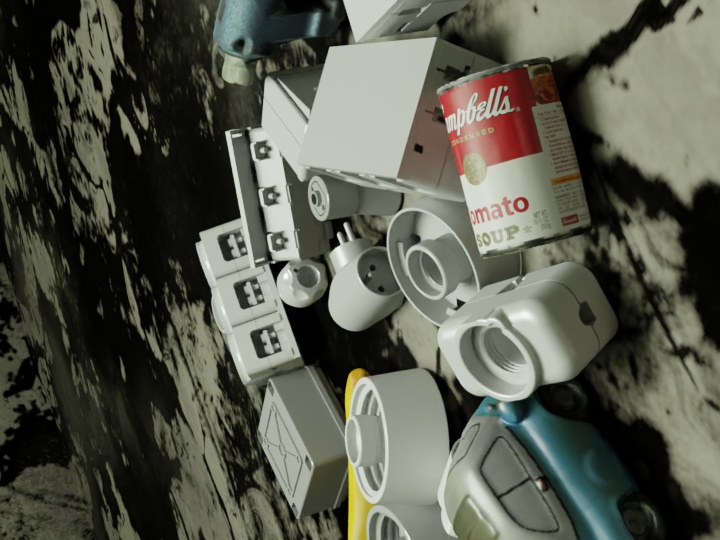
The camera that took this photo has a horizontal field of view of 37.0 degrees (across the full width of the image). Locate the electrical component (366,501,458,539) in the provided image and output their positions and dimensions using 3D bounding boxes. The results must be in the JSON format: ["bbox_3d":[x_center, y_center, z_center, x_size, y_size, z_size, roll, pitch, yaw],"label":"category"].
[{"bbox_3d":[0.044,0.236,0.887,0.108,0.060,0.108,41,138,51],"label":"electrical component"}]

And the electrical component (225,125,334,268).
[{"bbox_3d":[-0.069,-0.070,0.956,0.063,0.079,0.121,-1,103,42],"label":"electrical component"}]

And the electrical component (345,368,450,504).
[{"bbox_3d":[0.022,0.133,0.849,0.108,0.060,0.108,178,90,-72],"label":"electrical component"}]

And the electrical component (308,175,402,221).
[{"bbox_3d":[-0.006,-0.059,0.827,0.044,0.065,0.044,32,127,55],"label":"electrical component"}]

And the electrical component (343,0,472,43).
[{"bbox_3d":[0.020,-0.235,0.684,0.089,0.062,0.150,-28,78,65],"label":"electrical component"}]

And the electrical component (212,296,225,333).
[{"bbox_3d":[-0.124,0.039,1.142,0.045,0.055,0.045,41,138,51],"label":"electrical component"}]

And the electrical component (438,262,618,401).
[{"bbox_3d":[0.096,0.039,0.639,0.095,0.059,0.053,-20,103,51],"label":"electrical component"}]

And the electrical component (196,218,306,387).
[{"bbox_3d":[-0.109,0.034,1.065,0.089,0.062,0.150,84,166,-76],"label":"electrical component"}]

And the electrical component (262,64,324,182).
[{"bbox_3d":[-0.037,-0.127,0.862,0.096,0.062,0.061,54,148,39],"label":"electrical component"}]

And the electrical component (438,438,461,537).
[{"bbox_3d":[0.080,0.162,0.791,0.043,0.043,0.081,56,149,37],"label":"electrical component"}]

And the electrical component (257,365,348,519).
[{"bbox_3d":[-0.052,0.169,1.058,0.108,0.056,0.108,59,150,32],"label":"electrical component"}]

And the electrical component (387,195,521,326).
[{"bbox_3d":[0.066,-0.011,0.733,0.099,0.064,0.099,35,140,37],"label":"electrical component"}]

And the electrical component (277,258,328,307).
[{"bbox_3d":[-0.057,0.014,1.002,0.062,0.043,0.043,-39,67,65],"label":"electrical component"}]

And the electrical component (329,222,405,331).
[{"bbox_3d":[0.000,0.000,0.873,0.079,0.044,0.077,68,154,16],"label":"electrical component"}]

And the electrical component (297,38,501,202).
[{"bbox_3d":[0.026,-0.100,0.722,0.150,0.062,0.089,17,92,62],"label":"electrical component"}]
